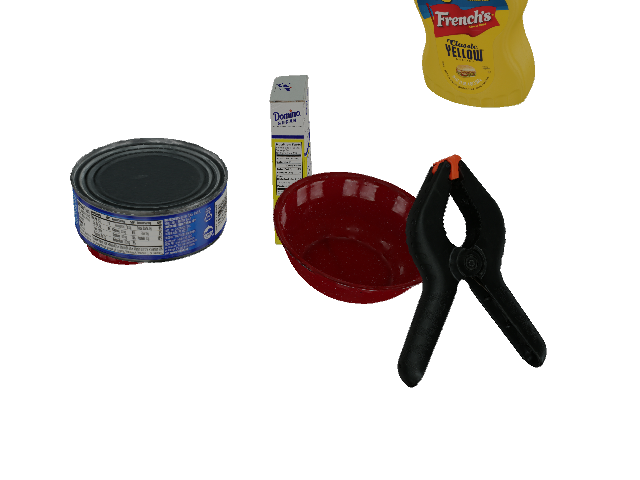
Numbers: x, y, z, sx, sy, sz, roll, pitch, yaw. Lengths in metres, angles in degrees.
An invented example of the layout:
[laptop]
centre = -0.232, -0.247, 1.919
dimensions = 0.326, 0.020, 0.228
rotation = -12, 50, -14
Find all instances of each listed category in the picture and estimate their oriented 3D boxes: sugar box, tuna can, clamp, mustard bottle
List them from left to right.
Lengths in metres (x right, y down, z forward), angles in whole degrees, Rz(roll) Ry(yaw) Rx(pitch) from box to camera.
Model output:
[tuna can]
centre = -0.094, -0.023, 0.593
dimensions = 0.086, 0.034, 0.086
rotation = 2, 32, -2
[sugar box]
centre = -0.034, -0.093, 1.229
dimensions = 0.048, 0.176, 0.093
rotation = -2, 26, 3
[clamp]
centre = 0.096, 0.026, 0.789
dimensions = 0.120, 0.171, 0.039
rotation = -15, -4, -28
[mustard bottle]
centre = 0.125, -0.198, 0.885
dimensions = 0.096, 0.058, 0.191
rotation = 15, -34, 25

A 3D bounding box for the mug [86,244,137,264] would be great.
[mug]
centre = -0.197, -0.034, 1.089
dimensions = 0.093, 0.081, 0.117
rotation = 2, 28, -4

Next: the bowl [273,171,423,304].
[bowl]
centre = 0.031, 0.007, 0.991
dimensions = 0.162, 0.055, 0.162
rotation = 9, 41, -8
